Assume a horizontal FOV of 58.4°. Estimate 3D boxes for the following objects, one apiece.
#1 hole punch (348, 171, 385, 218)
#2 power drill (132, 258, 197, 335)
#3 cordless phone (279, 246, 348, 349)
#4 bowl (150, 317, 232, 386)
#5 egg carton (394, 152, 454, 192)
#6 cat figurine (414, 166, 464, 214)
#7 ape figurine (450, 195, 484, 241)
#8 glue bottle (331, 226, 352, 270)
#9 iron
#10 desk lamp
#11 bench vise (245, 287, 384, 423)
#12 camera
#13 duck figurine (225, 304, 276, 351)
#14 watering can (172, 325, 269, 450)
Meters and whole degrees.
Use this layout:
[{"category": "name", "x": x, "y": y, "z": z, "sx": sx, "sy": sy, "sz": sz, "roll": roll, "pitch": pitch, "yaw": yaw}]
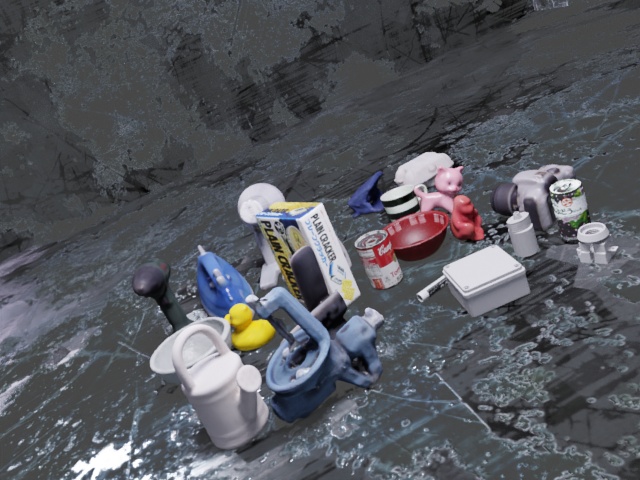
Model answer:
[{"category": "hole punch", "x": 0.125, "y": -0.123, "z": 1.533, "sx": 0.100, "sy": 0.091, "sz": 0.109, "roll": -10, "pitch": 25, "yaw": 32}, {"category": "power drill", "x": -0.332, "y": 0.135, "z": 1.234, "sx": 0.075, "sy": 0.209, "sz": 0.229, "roll": -26, "pitch": 22, "yaw": -6}, {"category": "cordless phone", "x": -0.031, "y": 0.115, "z": 1.006, "sx": 0.093, "sy": 0.185, "sz": 0.148, "roll": -1, "pitch": 31, "yaw": 44}, {"category": "bowl", "x": -0.236, "y": 0.227, "z": 1.106, "sx": 0.167, "sy": 0.075, "sz": 0.167, "roll": -20, "pitch": 22, "yaw": 9}, {"category": "egg carton", "x": 0.280, "y": -0.183, "z": 1.543, "sx": 0.150, "sy": 0.069, "sz": 0.107, "roll": -29, "pitch": 22, "yaw": -14}, {"category": "cat figurine", "x": 0.280, "y": -0.117, "z": 1.324, "sx": 0.127, "sy": 0.118, "sz": 0.067, "roll": -19, "pitch": 22, "yaw": 11}, {"category": "ape figurine", "x": 0.299, "y": -0.048, "z": 1.179, "sx": 0.078, "sy": 0.092, "sz": 0.075, "roll": -38, "pitch": 26, "yaw": -33}, {"category": "glue bottle", "x": 0.011, "y": 0.004, "z": 1.238, "sx": 0.037, "sy": 0.173, "sz": 0.078, "roll": -3, "pitch": 30, "yaw": 42}, {"category": "iron", "x": -0.224, "y": 0.098, "z": 1.302, "sx": 0.119, "sy": 0.142, "sz": 0.257, "roll": -29, "pitch": 22, "yaw": -14}, {"category": "desk lamp", "x": -0.127, "y": -0.021, "z": 1.383, "sx": 0.118, "sy": 0.214, "sz": 0.203, "roll": -21, "pitch": 22, "yaw": 6}, {"category": "bench vise", "x": -0.013, "y": 0.144, "z": 0.871, "sx": 0.208, "sy": 0.220, "sz": 0.121, "roll": -35, "pitch": 24, "yaw": -27}, {"category": "camera", "x": 0.423, "y": -0.098, "z": 1.156, "sx": 0.143, "sy": 0.101, "sz": 0.136, "roll": -37, "pitch": 25, "yaw": -30}, {"category": "duck figurine", "x": -0.144, "y": 0.166, "z": 1.138, "sx": 0.104, "sy": 0.086, "sz": 0.078, "roll": -10, "pitch": 25, "yaw": 31}, {"category": "watering can", "x": -0.156, "y": 0.216, "z": 0.884, "sx": 0.172, "sy": 0.194, "sz": 0.101, "roll": -15, "pitch": 23, "yaw": 21}]
